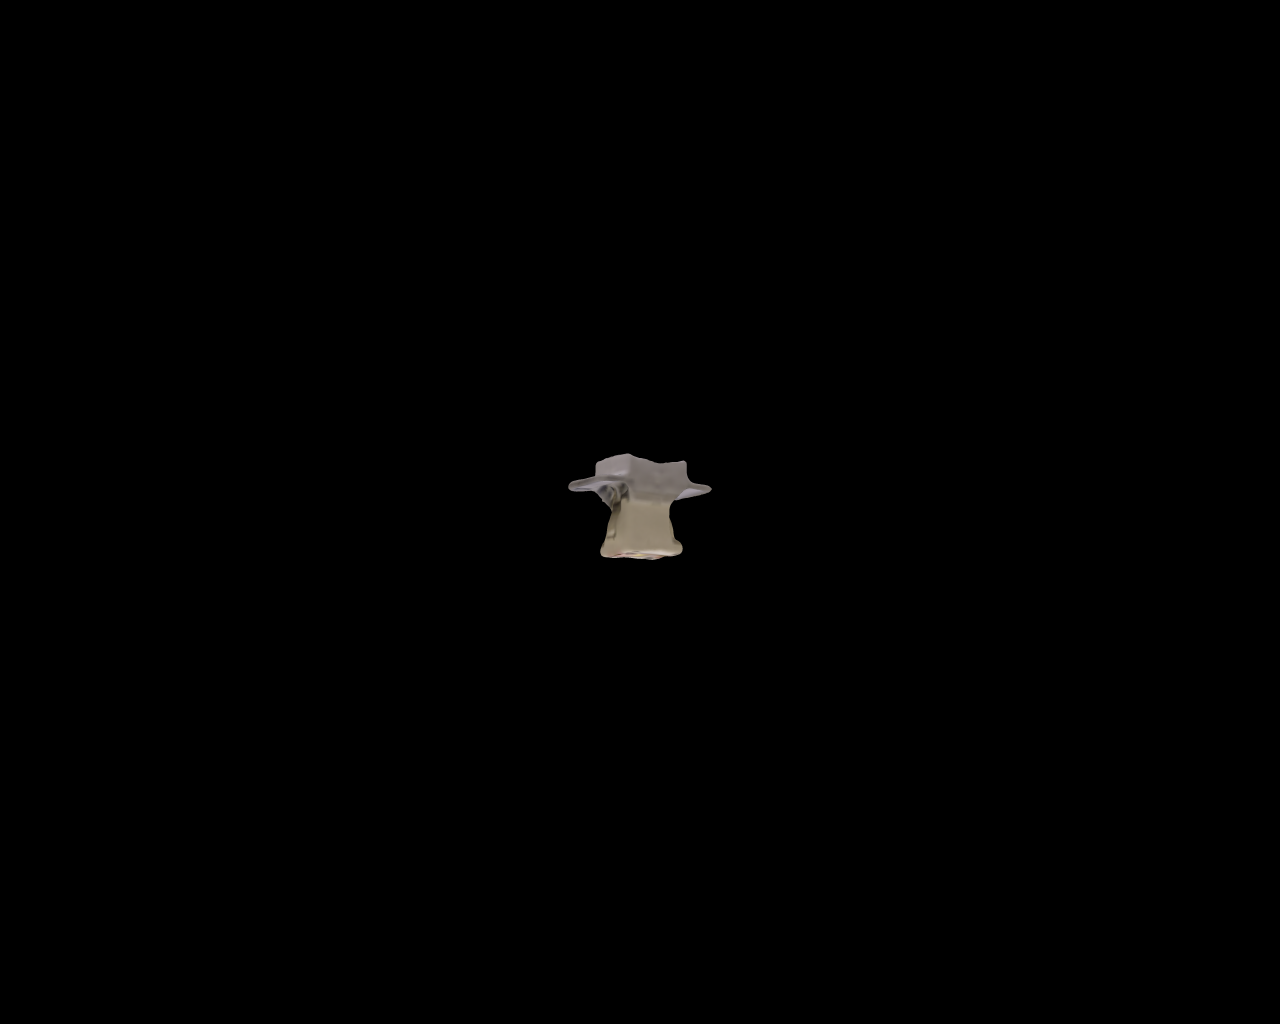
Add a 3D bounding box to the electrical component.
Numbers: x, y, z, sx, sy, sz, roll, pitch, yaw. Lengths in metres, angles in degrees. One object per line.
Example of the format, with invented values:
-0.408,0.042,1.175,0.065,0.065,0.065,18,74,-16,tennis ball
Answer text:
0.001,-0.003,0.650,0.081,0.063,0.042,5,-10,-32,electrical component
